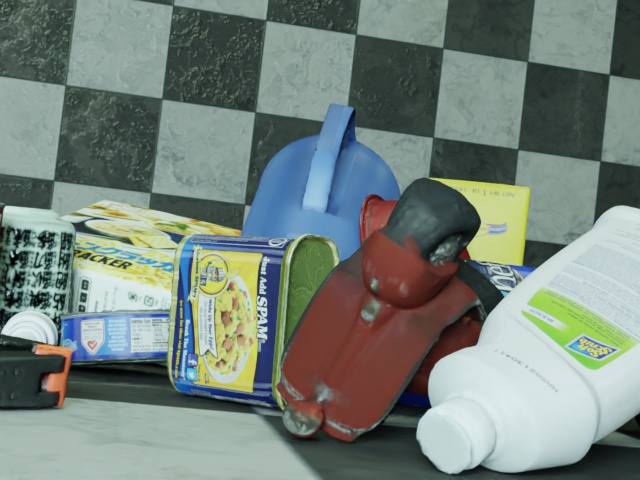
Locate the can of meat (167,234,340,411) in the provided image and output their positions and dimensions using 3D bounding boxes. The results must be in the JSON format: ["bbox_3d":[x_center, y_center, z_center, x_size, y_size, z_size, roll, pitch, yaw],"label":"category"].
[{"bbox_3d":[-0.040,0.046,0.624,0.084,0.102,0.057,3,-2,30],"label":"can of meat"}]

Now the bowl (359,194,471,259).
[{"bbox_3d":[0.087,0.033,0.838,0.055,0.162,0.162,-18,-10,19],"label":"bowl"}]

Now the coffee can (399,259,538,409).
[{"bbox_3d":[0.097,0.063,0.703,0.140,0.103,0.103,7,-2,-5],"label":"coffee can"}]

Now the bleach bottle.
[{"bbox_3d":[0.129,0.052,0.553,0.103,0.068,0.250,28,32,33],"label":"bleach bottle"}]

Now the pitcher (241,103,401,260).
[{"bbox_3d":[-0.006,0.001,0.866,0.145,0.149,0.242,-31,15,19],"label":"pitcher"}]

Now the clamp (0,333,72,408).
[{"bbox_3d":[-0.227,0.050,0.504,0.209,0.036,0.165,9,4,-24],"label":"clamp"}]

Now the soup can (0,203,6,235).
[{"bbox_3d":[-0.233,0.024,0.652,0.068,0.102,0.068,6,-2,0],"label":"soup can"}]

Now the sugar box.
[{"bbox_3d":[0.130,0.038,0.938,0.093,0.176,0.048,5,-4,9],"label":"sugar box"}]

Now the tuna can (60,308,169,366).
[{"bbox_3d":[-0.128,0.065,0.706,0.086,0.034,0.086,-2,-7,0],"label":"tuna can"}]
